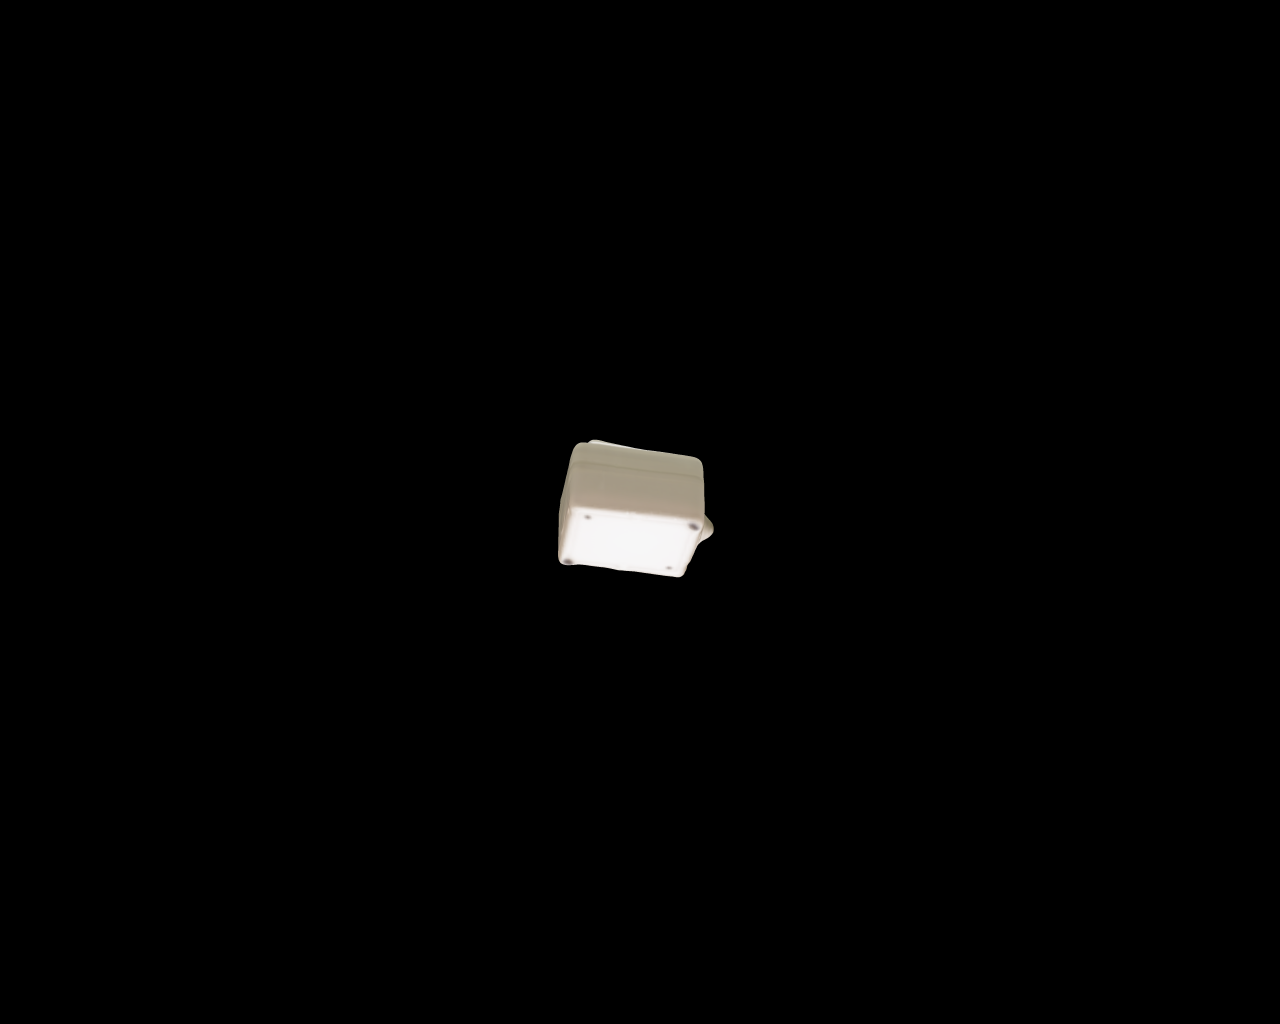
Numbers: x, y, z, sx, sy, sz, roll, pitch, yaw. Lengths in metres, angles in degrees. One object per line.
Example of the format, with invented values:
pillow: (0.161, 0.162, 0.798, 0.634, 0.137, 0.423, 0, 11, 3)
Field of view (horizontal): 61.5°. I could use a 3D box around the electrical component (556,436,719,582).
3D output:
electrical component: (0.001, -0.003, 0.650, 0.096, 0.061, 0.061, 7, -39, -9)
